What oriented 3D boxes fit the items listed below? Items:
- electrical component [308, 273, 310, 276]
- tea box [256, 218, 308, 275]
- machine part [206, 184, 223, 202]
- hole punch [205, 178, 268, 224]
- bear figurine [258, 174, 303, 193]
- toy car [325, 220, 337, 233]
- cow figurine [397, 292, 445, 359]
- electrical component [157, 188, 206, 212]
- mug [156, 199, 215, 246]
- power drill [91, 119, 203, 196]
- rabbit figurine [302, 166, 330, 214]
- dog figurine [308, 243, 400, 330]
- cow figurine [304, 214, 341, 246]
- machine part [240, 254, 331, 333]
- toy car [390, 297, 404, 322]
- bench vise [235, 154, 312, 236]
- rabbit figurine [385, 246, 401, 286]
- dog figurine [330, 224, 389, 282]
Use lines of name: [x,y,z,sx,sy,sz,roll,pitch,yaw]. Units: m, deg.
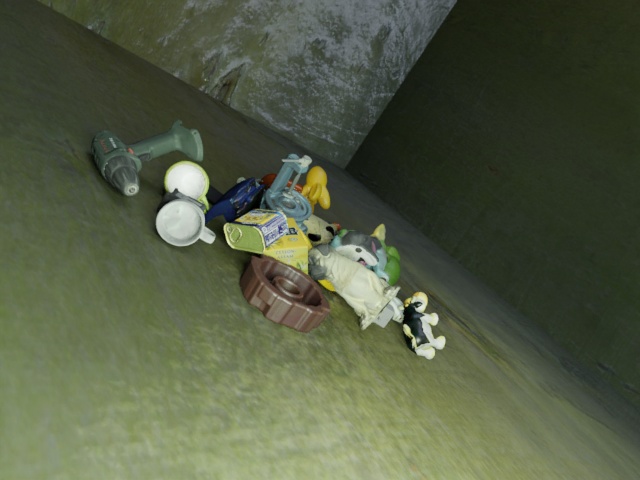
electrical component: [-0.047,0.068,1.180,0.078,0.045,0.102,38,13,10]
tea box: [-0.087,0.014,1.145,0.098,0.068,0.170,-6,23,-13]
machine part: [-0.263,-0.114,1.332,0.139,0.039,0.084,36,21,0]
hole punch: [-0.184,-0.077,1.165,0.092,0.115,0.142,32,39,6]
bear figurine: [-0.125,-0.118,1.506,0.132,0.120,0.196,34,14,-16]
toy car: [-0.022,-0.031,1.586,0.202,0.053,0.089,18,28,-43]
cow figurine: [0.226,0.191,1.272,0.098,0.068,0.167,19,41,-29]
electrical component: [-0.261,-0.052,1.085,0.119,0.047,0.075,32,13,-3]
mug: [-0.243,-0.034,0.994,0.109,0.080,0.107,26,6,-15]
power drill: [-0.343,-0.168,1.083,0.207,0.085,0.232,-29,45,-28]
rabbit figurine: [-0.037,-0.158,1.749,0.121,0.173,0.163,29,9,-38]
dog figurine: [0.065,0.086,1.169,0.191,0.121,0.172,41,-10,18]
cow figurine: [-0.003,-0.004,1.406,0.195,0.085,0.127,35,37,15]
machine part: [-0.067,0.099,0.998,0.179,0.056,0.179,32,14,-9]
toy car: [0.143,0.138,1.370,0.202,0.056,0.073,39,13,24]
bench vise: [-0.096,-0.117,1.280,0.129,0.240,0.224,-17,57,-46]
rabbit figurine: [0.134,0.064,1.496,0.170,0.121,0.159,44,30,-24]
dog figurine: [0.105,0.015,1.328,0.191,0.108,0.219,54,26,-23]
